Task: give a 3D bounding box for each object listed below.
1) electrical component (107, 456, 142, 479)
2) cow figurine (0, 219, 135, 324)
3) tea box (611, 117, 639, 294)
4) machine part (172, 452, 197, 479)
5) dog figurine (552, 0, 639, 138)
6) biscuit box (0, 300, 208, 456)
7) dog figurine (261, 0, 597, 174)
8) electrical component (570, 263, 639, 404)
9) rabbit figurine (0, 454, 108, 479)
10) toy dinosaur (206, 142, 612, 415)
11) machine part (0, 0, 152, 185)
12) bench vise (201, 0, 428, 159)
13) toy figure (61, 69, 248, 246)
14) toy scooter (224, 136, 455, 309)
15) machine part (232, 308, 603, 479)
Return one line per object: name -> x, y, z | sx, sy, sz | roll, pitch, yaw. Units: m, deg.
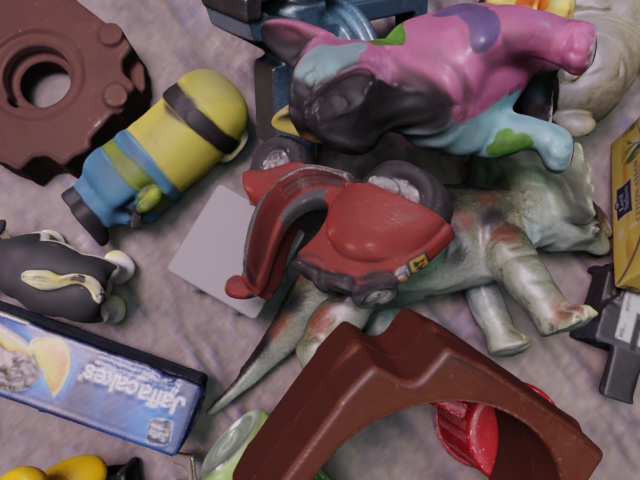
electrical component -> -0.210, 0.250, 0.436 | 0.134, 0.058, 0.115 | -9, 80, -5
cow figurine -> -0.249, 0.023, 0.448 | 0.167, 0.098, 0.068 | 17, 87, -1
tea box -> 0.327, -0.030, 0.484 | 0.098, 0.068, 0.169 | 16, 62, -2
machine part -> -0.095, 0.295, 0.426 | 0.079, 0.079, 0.243 | -5, 81, -5
dog figurine -> 0.279, -0.170, 0.495 | 0.191, 0.121, 0.172 | -5, 76, -5
biscuit box -> -0.194, 0.107, 0.433 | 0.203, 0.063, 0.059 | 20, 80, -3
dog figurine -> 0.071, -0.125, 0.394 | 0.219, 0.108, 0.192 | 4, 42, 8
electrical component -> 0.280, 0.088, 0.497 | 0.075, 0.048, 0.119 | 17, 81, -1
rabbit figurine -> -0.196, 0.232, 0.357 | 0.173, 0.121, 0.162 | 3, 78, 15
toy dinosaur -> 0.079, 0.018, 0.467 | 0.405, 0.131, 0.192 | -13, 66, 2
machine part -> -0.252, -0.142, 0.494 | 0.179, 0.056, 0.179 | 0, 81, -2
bench vise -> 0.019, -0.188, 0.468 | 0.240, 0.129, 0.223 | -25, 122, -31
toy figure -> -0.140, -0.074, 0.473 | 0.180, 0.089, 0.082 | -39, 93, -11
toy scooter -> -0.001, -0.001, 0.399 | 0.184, 0.075, 0.135 | 20, 72, 31
machine part -> 0.059, 0.163, 0.351 | 0.201, 0.087, 0.201 | 34, 94, -16
